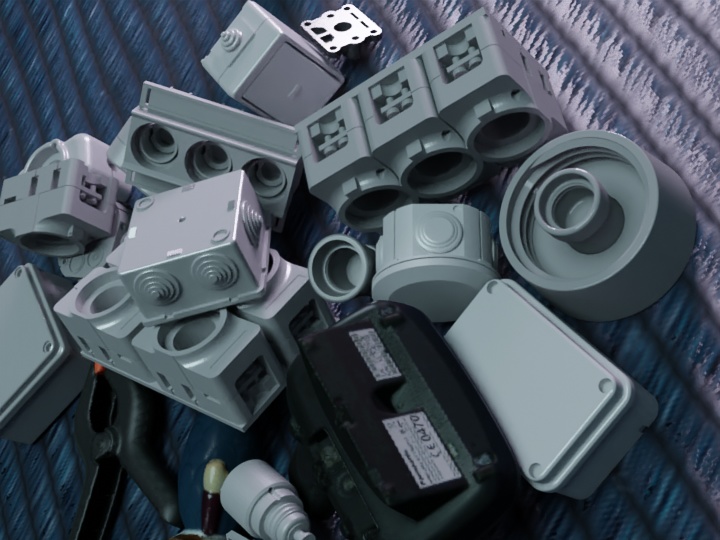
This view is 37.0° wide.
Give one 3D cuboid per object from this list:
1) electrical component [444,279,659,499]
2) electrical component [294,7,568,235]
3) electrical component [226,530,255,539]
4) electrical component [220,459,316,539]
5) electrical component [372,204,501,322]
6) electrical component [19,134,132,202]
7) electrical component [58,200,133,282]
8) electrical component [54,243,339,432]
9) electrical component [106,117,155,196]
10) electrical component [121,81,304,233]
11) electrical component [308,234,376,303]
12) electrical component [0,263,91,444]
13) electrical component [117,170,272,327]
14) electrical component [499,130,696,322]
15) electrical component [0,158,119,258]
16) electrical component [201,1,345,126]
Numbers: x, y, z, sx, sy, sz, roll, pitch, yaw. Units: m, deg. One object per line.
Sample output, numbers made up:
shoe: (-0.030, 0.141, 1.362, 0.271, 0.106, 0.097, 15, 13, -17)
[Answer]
electrical component: (0.101, 0.067, 0.615, 0.078, 0.057, 0.113, -52, 50, 8)
electrical component: (0.046, -0.087, 0.697, 0.150, 0.089, 0.061, -28, 57, 26)
electrical component: (-0.073, 0.211, 0.675, 0.042, 0.064, 0.081, 16, 123, 41)
electrical component: (-0.055, 0.151, 0.676, 0.078, 0.040, 0.040, 30, 91, 46)
electrical component: (0.048, -0.003, 0.669, 0.080, 0.080, 0.051, -17, 58, 31)
electrical component: (-0.255, -0.075, 0.940, 0.095, 0.059, 0.053, -26, 58, 27)
electrical component: (-0.205, -0.018, 0.885, 0.080, 0.051, 0.080, -15, 63, 32)
electrical component: (-0.122, 0.030, 0.767, 0.186, 0.060, 0.105, 16, 53, 40)
electrical component: (-0.144, -0.089, 0.867, 0.138, 0.052, 0.073, 41, 98, 39)
electrical component: (-0.103, -0.086, 0.787, 0.121, 0.063, 0.078, 18, 115, 2)
electrical component: (0.000, 0.000, 0.712, 0.044, 0.065, 0.044, -1, 87, 27)
electrical component: (-0.280, 0.070, 0.903, 0.108, 0.056, 0.108, -45, 51, 14)
electrical component: (-0.111, -0.017, 0.725, 0.100, 0.048, 0.099, -15, 38, 11)
electrical component: (0.133, -0.030, 0.627, 0.108, 0.060, 0.108, -15, 64, 32)
electrical component: (-0.243, -0.046, 0.856, 0.089, 0.050, 0.055, -11, 65, 33)
electrical component: (-0.067, -0.150, 0.803, 0.061, 0.096, 0.061, -50, 51, 11)
